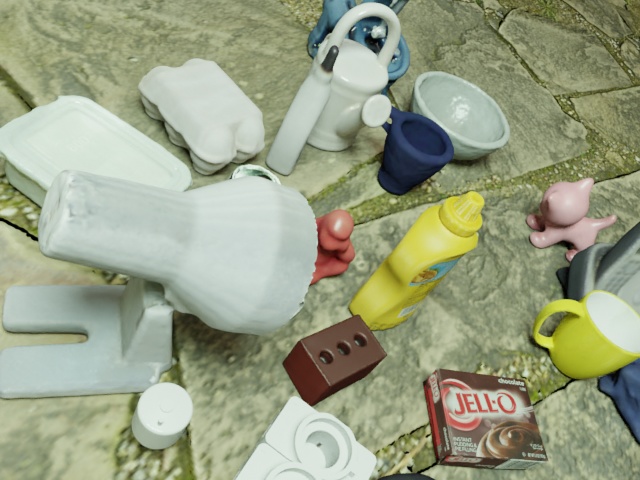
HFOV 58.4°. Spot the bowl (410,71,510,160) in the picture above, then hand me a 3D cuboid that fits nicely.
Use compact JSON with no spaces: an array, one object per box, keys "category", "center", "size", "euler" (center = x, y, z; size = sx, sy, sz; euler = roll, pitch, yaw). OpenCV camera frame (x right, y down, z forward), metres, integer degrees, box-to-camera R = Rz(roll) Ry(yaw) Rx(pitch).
[{"category":"bowl","center":[0.202,-0.179,0.883],"size":[0.168,0.074,0.167],"euler":[15,48,-17]}]

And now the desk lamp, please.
[{"category":"desk lamp","center":[-0.129,0.034,0.434],"size":[0.204,0.213,0.118],"euler":[2,53,-26]}]

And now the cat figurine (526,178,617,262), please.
[{"category":"cat figurine","center":[0.360,-0.036,0.820],"size":[0.128,0.117,0.067],"euler":[20,47,-12]}]

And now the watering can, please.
[{"category":"watering can","center":[0.042,-0.211,0.740],"size":[0.101,0.194,0.172],"euler":[-23,67,-39]}]

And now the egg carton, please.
[{"category":"egg carton","center":[-0.137,-0.149,0.681],"size":[0.150,0.069,0.107],"euler":[47,47,13]}]

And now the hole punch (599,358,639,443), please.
[{"category":"hole punch","center":[0.415,0.181,0.688],"size":[0.109,0.091,0.101],"euler":[-5,56,-31]}]

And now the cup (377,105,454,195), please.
[{"category":"cup","center":[0.108,-0.116,0.766],"size":[0.117,0.095,0.092],"euler":[45,47,12]}]

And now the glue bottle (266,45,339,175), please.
[{"category":"glue bottle","center":[-0.014,-0.159,0.682],"size":[0.037,0.173,0.078],"euler":[28,46,-5]}]

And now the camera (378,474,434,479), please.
[{"category":"camera","center":[0.091,0.259,0.445],"size":[0.143,0.100,0.137],"euler":[15,48,-16]}]

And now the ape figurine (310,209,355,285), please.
[{"category":"ape figurine","center":[0.006,0.002,0.617],"size":[0.078,0.092,0.076],"euler":[19,47,-13]}]

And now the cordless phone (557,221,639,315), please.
[{"category":"cordless phone","center":[0.424,0.029,0.753],"size":[0.148,0.185,0.094],"euler":[1,53,-27]}]

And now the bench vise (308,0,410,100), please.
[{"category":"bench vise","center":[0.062,-0.320,0.823],"size":[0.207,0.219,0.122],"euler":[47,47,14]}]
